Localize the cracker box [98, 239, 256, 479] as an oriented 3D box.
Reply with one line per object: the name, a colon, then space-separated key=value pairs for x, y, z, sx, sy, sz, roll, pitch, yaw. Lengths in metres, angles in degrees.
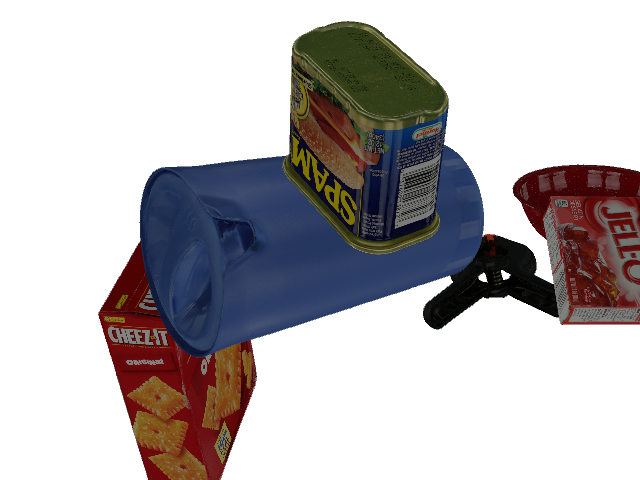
cracker box: x=-0.118 y=0.096 z=0.961 sx=0.072 sy=0.214 sz=0.164 roll=3 pitch=37 yaw=13

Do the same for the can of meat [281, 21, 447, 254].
can of meat: x=0.023 y=-0.057 z=0.572 sx=0.057 sy=0.084 sz=0.102 roll=-19 pitch=45 yaw=-24

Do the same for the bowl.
bowl: x=0.280 y=-0.028 z=1.106 sx=0.162 sy=0.055 sz=0.162 roll=-2 pitch=23 yaw=1

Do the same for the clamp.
clamp: x=0.165 y=0.034 z=0.955 sx=0.120 sy=0.039 sz=0.171 roll=2 pitch=23 yaw=17

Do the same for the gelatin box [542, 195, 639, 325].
gelatin box: x=0.192 y=0.012 z=0.710 sx=0.073 sy=0.089 sz=0.030 roll=1 pitch=-33 yaw=-3

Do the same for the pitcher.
pitcher: x=-0.007 y=-0.003 z=0.799 sx=0.242 sy=0.145 sz=0.149 roll=-12 pitch=37 yaw=-30
